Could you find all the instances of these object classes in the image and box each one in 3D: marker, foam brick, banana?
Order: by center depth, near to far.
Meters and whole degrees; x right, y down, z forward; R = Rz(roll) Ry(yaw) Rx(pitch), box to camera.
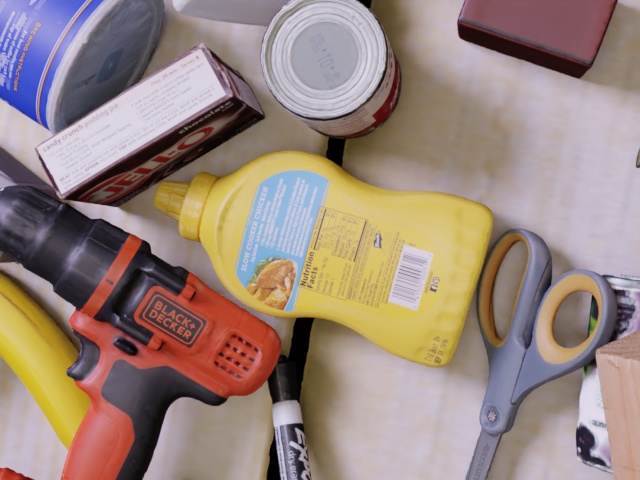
[{"bbox_3d":[0.121,-0.129,0.597,0.078,0.053,0.051,20,93,6],"label":"foam brick"},{"bbox_3d":[-0.016,0.127,0.621,0.020,0.020,0.121,-11,72,8],"label":"marker"},{"bbox_3d":[-0.192,0.062,0.654,0.198,0.037,0.070,37,125,9],"label":"banana"}]

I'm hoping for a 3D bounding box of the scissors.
[{"bbox_3d":[0.116,0.095,0.597,0.096,0.016,0.202,5,90,47],"label":"scissors"}]

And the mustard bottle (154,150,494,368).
[{"bbox_3d":[-0.004,0.001,0.613,0.191,0.058,0.096,17,99,7],"label":"mustard bottle"}]

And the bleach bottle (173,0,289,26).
[{"bbox_3d":[-0.042,-0.253,0.607,0.102,0.068,0.251,0,83,-32],"label":"bleach bottle"}]

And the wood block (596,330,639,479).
[{"bbox_3d":[0.213,0.145,0.533,0.090,0.091,0.206,-17,103,-29],"label":"wood block"}]

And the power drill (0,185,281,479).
[{"bbox_3d":[-0.141,0.084,0.598,0.184,0.057,0.187,32,92,-9],"label":"power drill"}]

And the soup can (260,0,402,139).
[{"bbox_3d":[0.008,-0.094,0.588,0.068,0.102,0.068,0,90,8],"label":"soup can"}]

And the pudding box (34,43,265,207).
[{"bbox_3d":[-0.094,-0.062,0.609,0.113,0.090,0.039,-32,86,7],"label":"pudding box"}]

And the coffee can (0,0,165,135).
[{"bbox_3d":[-0.176,-0.135,0.613,0.140,0.102,0.103,32,95,7],"label":"coffee can"}]
